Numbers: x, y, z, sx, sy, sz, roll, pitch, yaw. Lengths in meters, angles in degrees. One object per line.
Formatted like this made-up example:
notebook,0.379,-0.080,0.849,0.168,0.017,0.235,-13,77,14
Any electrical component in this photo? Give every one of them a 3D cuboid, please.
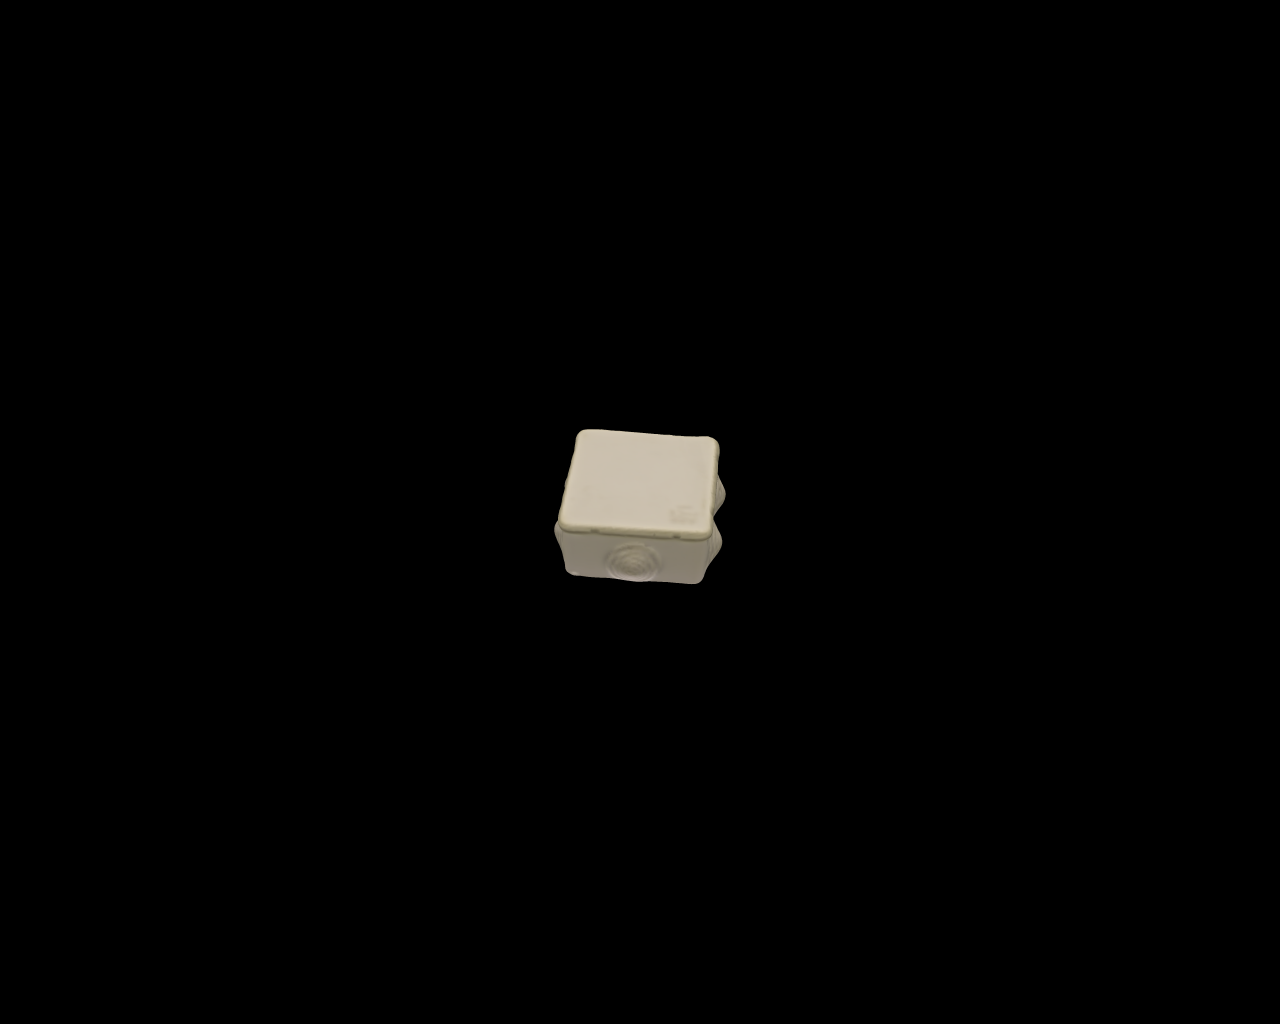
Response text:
electrical component,0.001,-0.003,0.650,0.100,0.048,0.100,4,44,4
